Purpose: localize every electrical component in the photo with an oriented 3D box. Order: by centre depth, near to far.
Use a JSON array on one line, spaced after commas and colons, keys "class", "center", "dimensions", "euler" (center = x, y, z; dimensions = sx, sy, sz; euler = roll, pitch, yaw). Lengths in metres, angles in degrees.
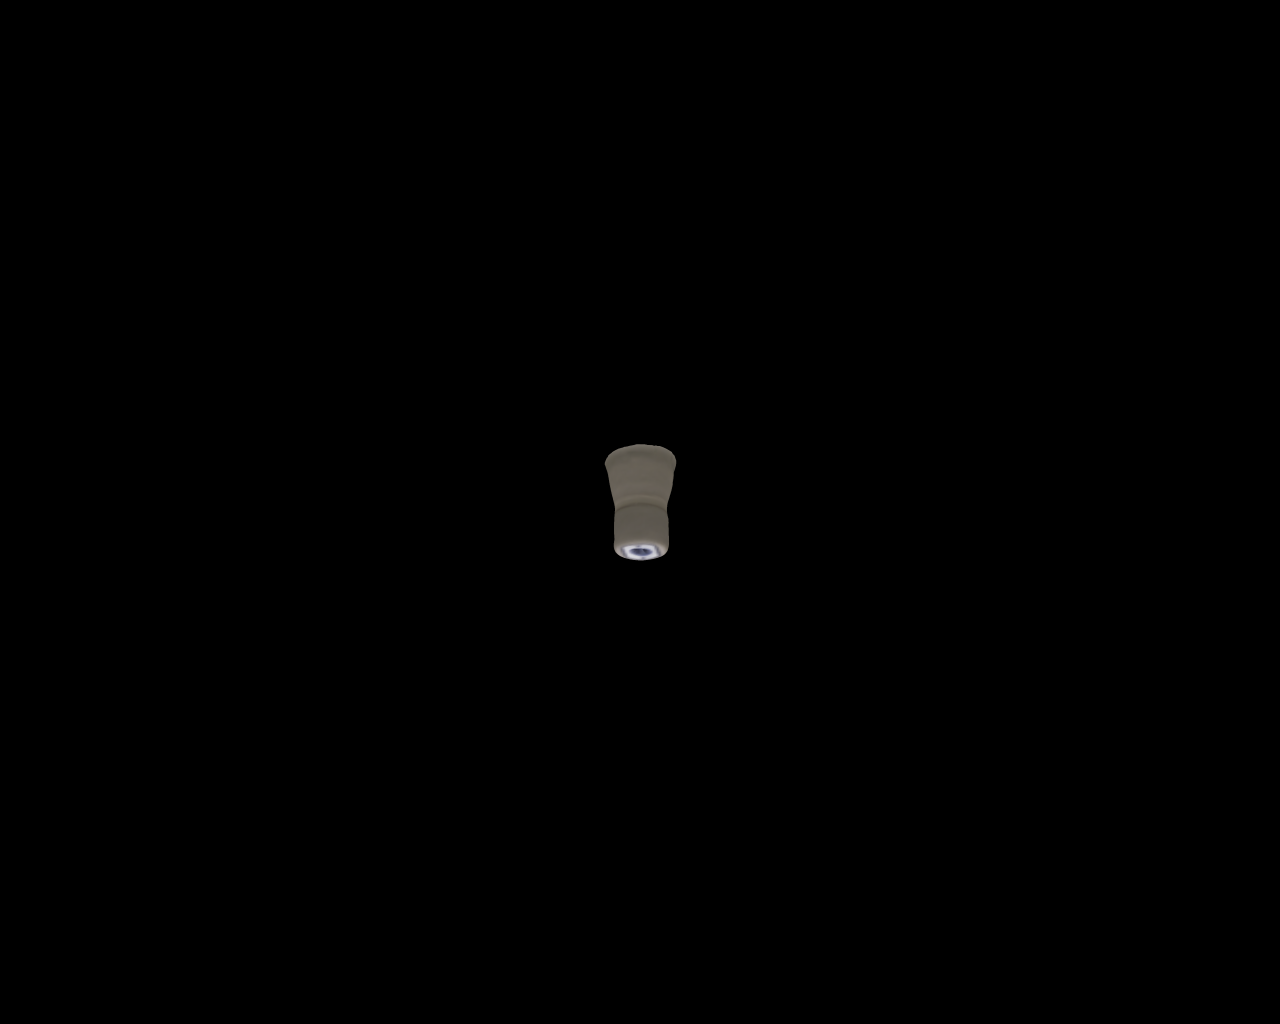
[{"class": "electrical component", "center": [0.001, -0.003, 0.650], "dimensions": [0.044, 0.065, 0.044], "euler": [0, -24, 0]}]
